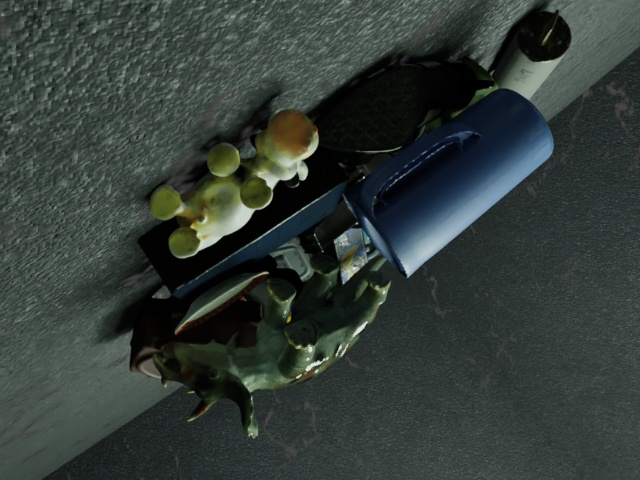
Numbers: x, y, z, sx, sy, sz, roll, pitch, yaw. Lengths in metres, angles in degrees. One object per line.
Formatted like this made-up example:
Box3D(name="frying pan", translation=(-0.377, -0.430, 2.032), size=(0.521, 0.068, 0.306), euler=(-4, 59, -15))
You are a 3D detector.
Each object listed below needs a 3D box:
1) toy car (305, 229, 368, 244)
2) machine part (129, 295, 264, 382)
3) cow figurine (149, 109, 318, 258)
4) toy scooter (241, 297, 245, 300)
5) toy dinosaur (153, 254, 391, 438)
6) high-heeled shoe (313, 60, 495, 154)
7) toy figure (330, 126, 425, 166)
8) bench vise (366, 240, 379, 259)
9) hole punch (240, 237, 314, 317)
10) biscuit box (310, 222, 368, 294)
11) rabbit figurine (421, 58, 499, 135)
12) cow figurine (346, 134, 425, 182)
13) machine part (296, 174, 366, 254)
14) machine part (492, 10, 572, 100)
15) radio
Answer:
Box3D(name="toy car", translation=(-0.002, -0.003, 0.939), size=(0.162, 0.109, 0.103), euler=(-34, -154, -23))
Box3D(name="machine part", translation=(-0.184, 0.160, 0.831), size=(0.201, 0.087, 0.201), euler=(9, 150, -23))
Box3D(name="cow figurine", translation=(-0.068, -0.053, 0.500), size=(0.167, 0.068, 0.098), euler=(-34, 178, 9))
Box3D(name="toy scooter", translation=(-0.136, 0.086, 0.929), size=(0.184, 0.075, 0.135), euler=(-23, 151, -34))
Box3D(name="toy dinosaur", translation=(-0.017, 0.131, 0.740), size=(0.405, 0.131, 0.192), euler=(-16, 141, -47))
Box3D(name="high-heeled shoe", translation=(0.083, -0.159, 0.626), size=(0.249, 0.086, 0.145), euler=(-16, -162, -14))
Box3D(name="toy figure", translation=(0.069, -0.130, 0.681), size=(0.154, 0.058, 0.064), euler=(-29, 139, -30))
Box3D(name="bench vise", translation=(0.126, -0.025, 1.208), size=(0.224, 0.128, 0.241), euler=(-15, -173, -9))
Box3D(name="hole punch", translation=(-0.063, 0.056, 0.840), size=(0.116, 0.142, 0.092), euler=(-4, -134, 23))
Box3D(name="biscuit box", translation=(0.030, 0.002, 0.845), size=(0.059, 0.063, 0.202), euler=(-32, 129, -24))
Box3D(name="rabbit figurine", translation=(0.212, -0.146, 0.765), size=(0.159, 0.170, 0.121), euler=(-39, 171, 14))
Box3D(name="cow figurine", translation=(0.122, -0.114, 0.885), size=(0.195, 0.085, 0.127), euler=(-38, 166, -2))
Box3D(name="machine part", translation=(0.025, -0.029, 0.748), size=(0.139, 0.039, 0.084), euler=(-40, 139, -33))
Box3D(name="machine part", translation=(0.316, -0.269, 0.821), size=(0.079, 0.079, 0.243), euler=(-36, 173, 0))
Box3D(name="radio", translation=(-0.082, -0.020, 0.626), size=(0.230, 0.073, 0.131), euler=(-33, 172, -11))
